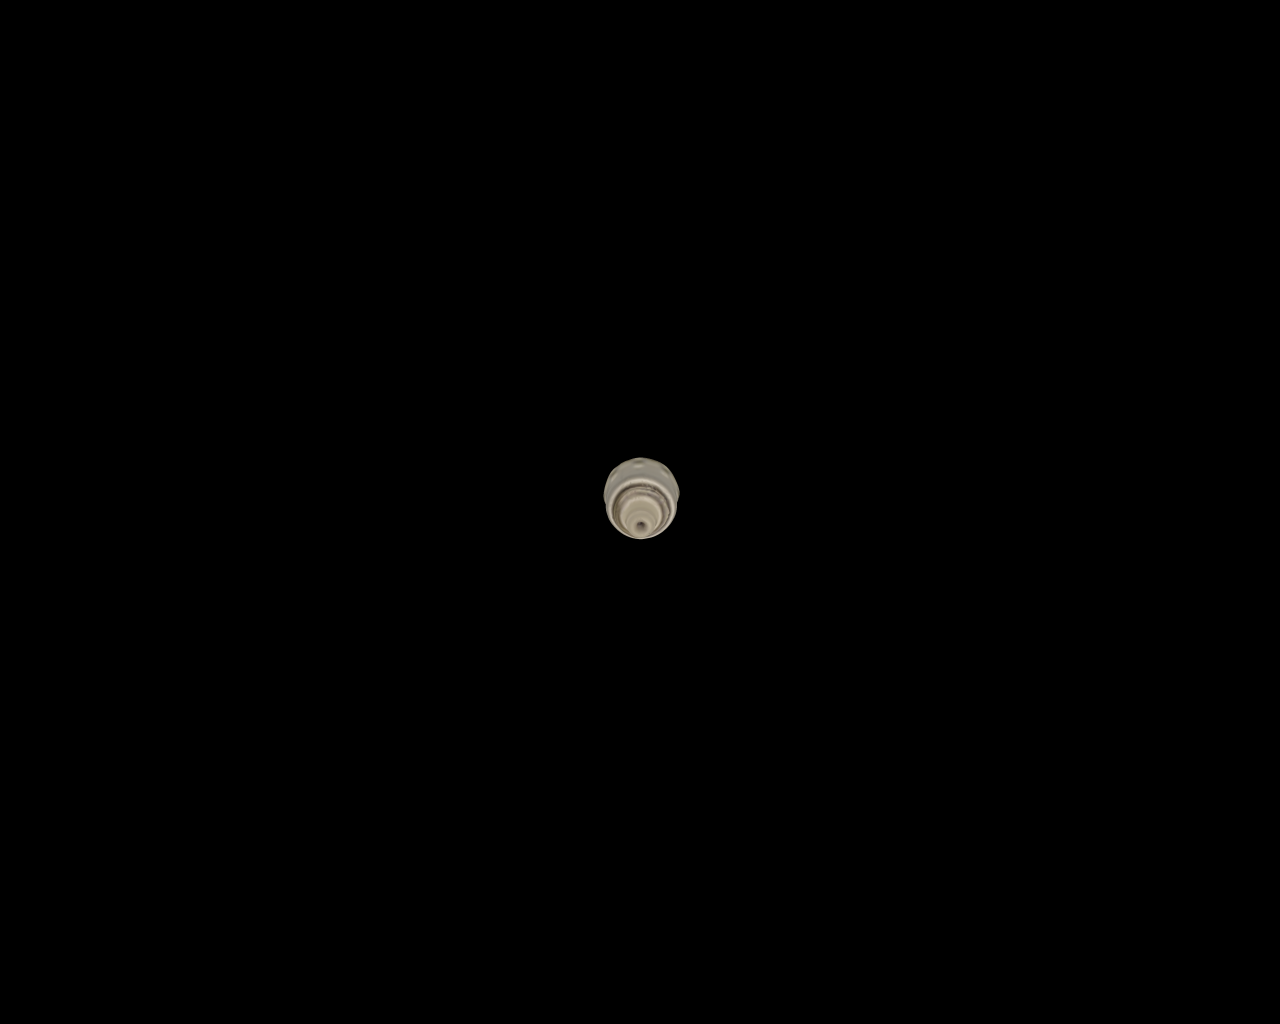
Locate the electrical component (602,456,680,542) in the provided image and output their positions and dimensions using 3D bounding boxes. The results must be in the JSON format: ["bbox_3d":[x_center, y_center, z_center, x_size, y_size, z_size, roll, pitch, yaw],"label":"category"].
[{"bbox_3d":[0.001,-0.003,0.650,0.048,0.048,0.062,0,23,0],"label":"electrical component"}]
